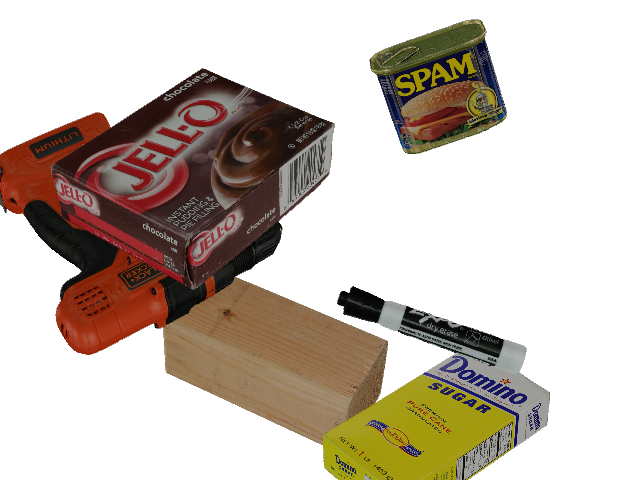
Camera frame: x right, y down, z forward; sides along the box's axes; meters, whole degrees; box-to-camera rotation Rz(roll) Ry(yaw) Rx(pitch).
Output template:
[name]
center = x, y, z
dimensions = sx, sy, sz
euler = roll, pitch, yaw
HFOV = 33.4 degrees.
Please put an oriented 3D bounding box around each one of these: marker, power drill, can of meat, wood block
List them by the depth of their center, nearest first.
[marker]
center = 0.069, 0.055, 0.669
dimensions = 0.121, 0.020, 0.020
euler = 19, 1, 5
[power drill]
center = -0.147, -0.017, 0.816
dimensions = 0.184, 0.057, 0.188
euler = -28, 57, -27
[can of meat]
center = 0.104, -0.132, 0.924
dimensions = 0.102, 0.084, 0.057
euler = -18, 26, 9
[wood block]
center = -0.046, 0.117, 1.073
dimensions = 0.206, 0.090, 0.090
euler = 22, 47, 18

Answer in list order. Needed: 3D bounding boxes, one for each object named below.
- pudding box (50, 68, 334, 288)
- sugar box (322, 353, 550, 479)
[pudding box]
center = -0.061, -0.035, 0.530
dimensions = 0.090, 0.039, 0.113
euler = 27, 46, 26
[sugar box]
center = 0.098, 0.156, 0.885
dimensions = 0.176, 0.048, 0.093
euler = -29, 42, -30
